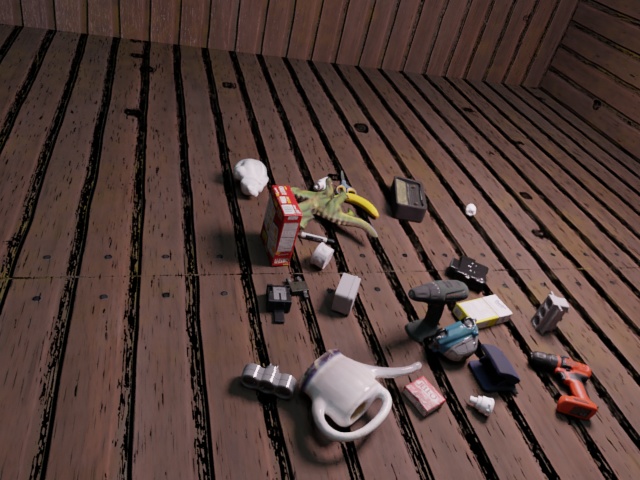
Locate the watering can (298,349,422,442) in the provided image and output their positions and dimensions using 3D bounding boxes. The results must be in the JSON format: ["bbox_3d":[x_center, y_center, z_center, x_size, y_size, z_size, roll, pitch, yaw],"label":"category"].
[{"bbox_3d":[0.094,0.363,1.314,0.227,0.101,0.352,34,42,26],"label":"watering can"}]

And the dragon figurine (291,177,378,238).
[{"bbox_3d":[0.006,-0.097,1.921,0.245,0.119,0.417,-26,48,-19],"label":"dragon figurine"}]

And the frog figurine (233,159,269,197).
[{"bbox_3d":[-0.268,-0.241,1.977,0.137,0.121,0.162,27,22,-16],"label":"frog figurine"}]
